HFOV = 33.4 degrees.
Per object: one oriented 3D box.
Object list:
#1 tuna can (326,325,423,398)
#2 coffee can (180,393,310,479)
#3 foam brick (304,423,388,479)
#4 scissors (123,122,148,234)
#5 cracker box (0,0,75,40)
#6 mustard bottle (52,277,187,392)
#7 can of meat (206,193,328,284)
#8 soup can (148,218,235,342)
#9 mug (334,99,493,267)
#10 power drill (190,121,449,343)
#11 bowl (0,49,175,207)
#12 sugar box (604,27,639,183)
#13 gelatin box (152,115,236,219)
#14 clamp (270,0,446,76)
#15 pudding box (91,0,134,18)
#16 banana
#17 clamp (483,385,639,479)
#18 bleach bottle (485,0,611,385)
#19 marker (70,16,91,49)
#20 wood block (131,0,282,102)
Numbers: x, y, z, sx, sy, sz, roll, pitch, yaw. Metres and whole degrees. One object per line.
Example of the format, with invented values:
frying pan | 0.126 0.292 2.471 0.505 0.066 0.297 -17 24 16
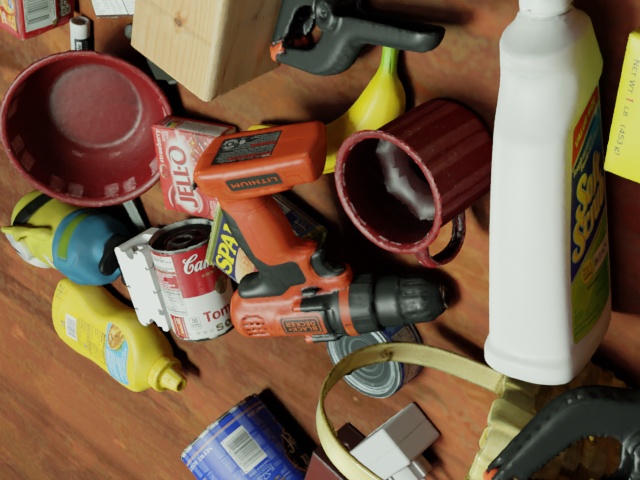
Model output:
tuna can | 0.046 0.093 0.918 0.086 0.033 0.086 27 133 32
coffee can | -0.059 0.242 1.080 0.140 0.102 0.103 48 142 11
foam brick | 0.032 0.226 1.012 0.078 0.052 0.051 39 139 21
scissors | -0.193 -0.067 1.075 0.096 0.016 0.201 -26 108 37
cracker box | -0.325 -0.307 1.005 0.214 0.072 0.164 31 135 30
mustard bottle | -0.222 0.116 1.203 0.192 0.058 0.096 30 129 31
can of meat | -0.047 0.004 0.939 0.084 0.057 0.102 38 139 18
soup can | -0.121 0.039 1.033 0.069 0.068 0.102 13 125 42
mug | 0.075 -0.038 0.755 0.093 0.081 0.117 -4 113 48
power drill | -0.005 0.001 0.829 0.185 0.057 0.187 -7 125 20
bowl | -0.213 -0.113 0.995 0.055 0.162 0.162 -97 5 -56
sugar box | 0.250 -0.054 0.585 0.176 0.048 0.093 27 133 34
gelatin box | -0.110 -0.064 0.965 0.073 0.030 0.089 13 126 24
clamp | 0.015 -0.176 0.758 0.172 0.039 0.120 -9 91 52
pudding box | -0.168 -0.247 0.905 0.090 0.039 0.113 11 122 44
banana | 0.007 -0.086 0.835 0.198 0.037 0.069 -23 69 49
clamp | 0.204 0.117 0.661 0.036 0.210 0.164 -80 -20 -82
bleach bottle | 0.141 -0.039 0.666 0.068 0.102 0.251 12 126 32
marker | -0.235 -0.163 1.051 0.020 0.020 0.121 35 137 26
wood block | -0.070 -0.218 0.778 0.091 0.090 0.206 39 139 21
